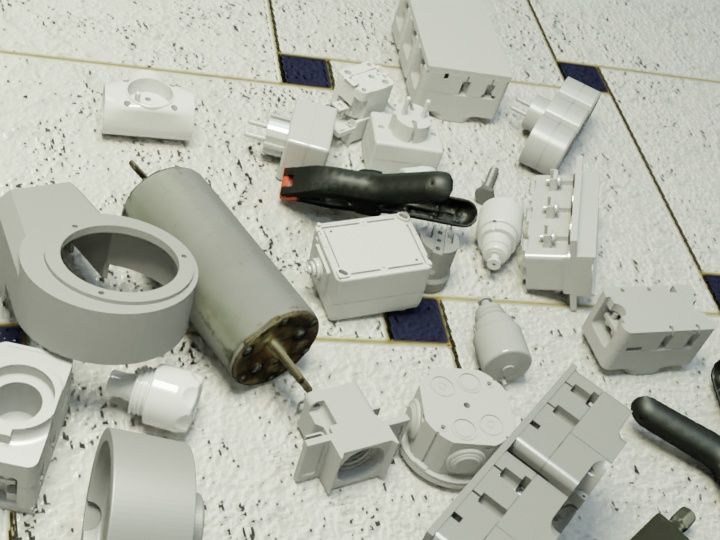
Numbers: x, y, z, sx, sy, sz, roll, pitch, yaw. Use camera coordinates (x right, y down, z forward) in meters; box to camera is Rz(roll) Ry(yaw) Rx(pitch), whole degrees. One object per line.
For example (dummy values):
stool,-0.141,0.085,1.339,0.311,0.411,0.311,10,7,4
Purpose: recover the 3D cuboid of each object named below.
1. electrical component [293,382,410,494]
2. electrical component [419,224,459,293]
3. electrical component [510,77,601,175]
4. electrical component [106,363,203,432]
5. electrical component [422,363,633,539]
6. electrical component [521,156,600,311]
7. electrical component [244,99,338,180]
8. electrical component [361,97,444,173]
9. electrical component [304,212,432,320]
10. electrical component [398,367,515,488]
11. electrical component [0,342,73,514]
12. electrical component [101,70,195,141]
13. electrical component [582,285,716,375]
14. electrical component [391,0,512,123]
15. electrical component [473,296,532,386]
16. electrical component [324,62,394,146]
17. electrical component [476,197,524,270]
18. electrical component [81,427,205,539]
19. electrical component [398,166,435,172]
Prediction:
electrical component,-0.011,0.115,0.754,0.081,0.042,0.063,-10,47,-29
electrical component,0.060,-0.010,0.902,0.040,0.046,0.040,10,44,-10
electrical component,0.188,-0.153,1.088,0.074,0.052,0.138,28,44,9
electrical component,-0.142,0.084,0.736,0.062,0.043,0.043,16,43,-2
electrical component,0.102,0.159,0.703,0.060,0.105,0.186,36,46,17
electrical component,0.179,-0.035,0.956,0.063,0.078,0.121,2,41,13
electrical component,-0.065,-0.118,0.965,0.077,0.047,0.065,14,43,-6
electrical component,0.044,-0.128,0.993,0.066,0.076,0.047,6,45,-14
electrical component,0.000,0.000,0.865,0.096,0.061,0.061,-8,51,-19
electrical component,0.070,0.113,0.778,0.080,0.051,0.080,10,44,-10
electrical component,-0.267,0.085,0.676,0.150,0.061,0.089,13,43,-7
electrical component,-0.190,-0.151,0.956,0.077,0.044,0.079,3,45,-17
electrical component,0.239,0.050,0.899,0.089,0.055,0.050,-1,47,-21
electrical component,0.091,-0.225,1.119,0.089,0.061,0.150,5,45,-15
electrical component,0.110,0.053,0.861,0.040,0.040,0.078,3,45,-18
electrical component,-0.001,-0.160,1.018,0.081,0.063,0.042,-26,58,-37
electrical component,0.122,-0.030,0.949,0.040,0.040,0.078,18,43,-2
electrical component,-0.126,0.149,0.634,0.060,0.108,0.108,9,44,-20
electrical component,0.040,-0.075,0.969,0.061,0.035,0.035,-7,49,-22
